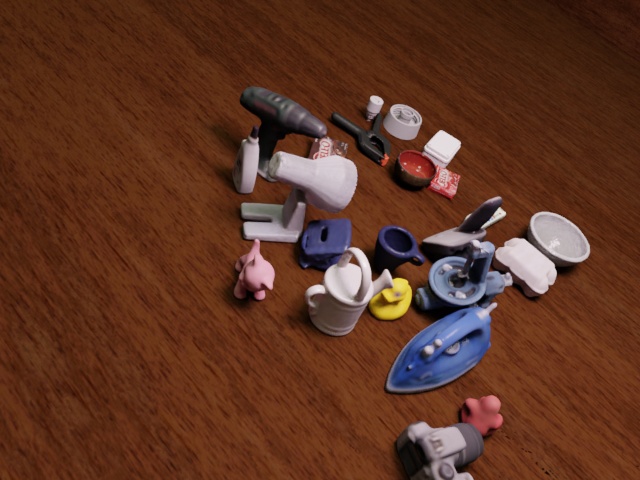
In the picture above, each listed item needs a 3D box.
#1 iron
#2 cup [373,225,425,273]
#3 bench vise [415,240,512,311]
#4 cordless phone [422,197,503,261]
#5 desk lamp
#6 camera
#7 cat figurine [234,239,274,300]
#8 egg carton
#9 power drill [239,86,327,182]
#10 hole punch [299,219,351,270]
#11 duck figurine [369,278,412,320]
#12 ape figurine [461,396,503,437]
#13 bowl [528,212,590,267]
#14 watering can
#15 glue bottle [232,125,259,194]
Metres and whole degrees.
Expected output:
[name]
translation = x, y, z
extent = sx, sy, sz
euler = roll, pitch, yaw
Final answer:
[iron]
translation = 0.242, 0.204, 1.111
extent = 0.259, 0.141, 0.118
euler = -23, 61, -36
[cup]
translation = 0.168, 0.036, 1.266
extent = 0.117, 0.095, 0.092
euler = 34, 46, 10
[bench vise]
translation = 0.323, 0.066, 1.215
extent = 0.208, 0.219, 0.121
euler = -17, 58, -33
[cordless phone]
translation = 0.335, -0.031, 1.331
extent = 0.148, 0.185, 0.094
euler = -21, 60, -35
[desk lamp]
translation = -0.047, -0.094, 1.211
extent = 0.204, 0.213, 0.117
euler = 2, 49, -20
[camera]
translation = 0.225, 0.373, 0.981
extent = 0.137, 0.101, 0.143
euler = -7, 53, -28
[cat figurine]
translation = -0.124, 0.058, 1.110
extent = 0.067, 0.117, 0.127
euler = 7, 48, -16
[egg carton]
translation = 0.498, 0.065, 1.393
extent = 0.150, 0.069, 0.107
euler = 43, 48, 18
[power drill]
translation = -0.098, -0.242, 1.327
extent = 0.229, 0.208, 0.076
euler = 38, 47, 14
[hole punch]
translation = 0.011, 0.004, 1.232
extent = 0.101, 0.091, 0.108
euler = 15, 46, -9
[duck figurine]
translation = 0.158, 0.113, 1.198
extent = 0.105, 0.086, 0.077
euler = -22, 61, -36
[ape figurine]
translation = 0.306, 0.322, 1.066
extent = 0.077, 0.092, 0.076
euler = 44, 48, 18
[bowl]
translation = 0.601, 0.011, 1.481
extent = 0.168, 0.074, 0.167
euler = 12, 47, -12
[watering can]
translation = 0.057, 0.090, 1.102
extent = 0.173, 0.194, 0.100
euler = -26, 63, -37
[glue bottle]
translation = -0.160, -0.187, 1.276
extent = 0.037, 0.173, 0.078
euler = -6, 52, -26
